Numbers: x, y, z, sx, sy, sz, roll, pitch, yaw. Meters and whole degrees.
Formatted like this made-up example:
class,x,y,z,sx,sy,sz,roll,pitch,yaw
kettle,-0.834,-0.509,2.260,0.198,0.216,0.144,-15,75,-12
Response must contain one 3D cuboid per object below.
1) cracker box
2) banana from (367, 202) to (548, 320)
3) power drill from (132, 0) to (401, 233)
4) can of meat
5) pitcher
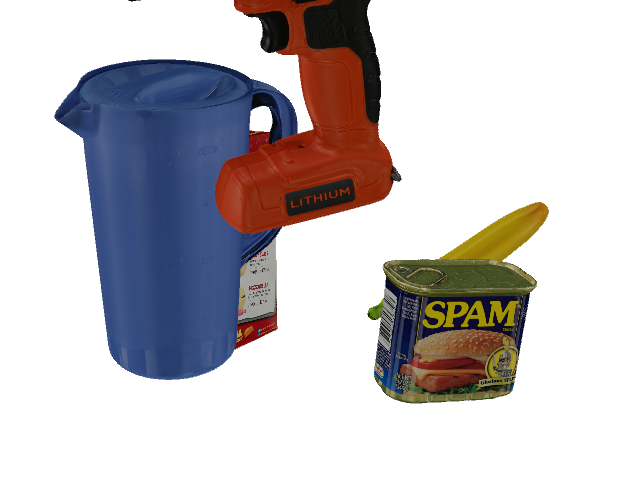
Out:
class,x,y,z,sx,sy,sz,roll,pitch,yaw
cracker box,-0.117,0.006,1.062,0.072,0.214,0.163,8,16,33
banana,0.134,0.027,1.031,0.198,0.037,0.069,-34,-1,0
power drill,-0.024,-0.097,0.576,0.184,0.188,0.057,-13,39,-17
can of meat,0.089,0.061,0.728,0.102,0.084,0.057,0,18,-19
pitcher,-0.111,-0.017,0.856,0.149,0.243,0.144,11,27,18
